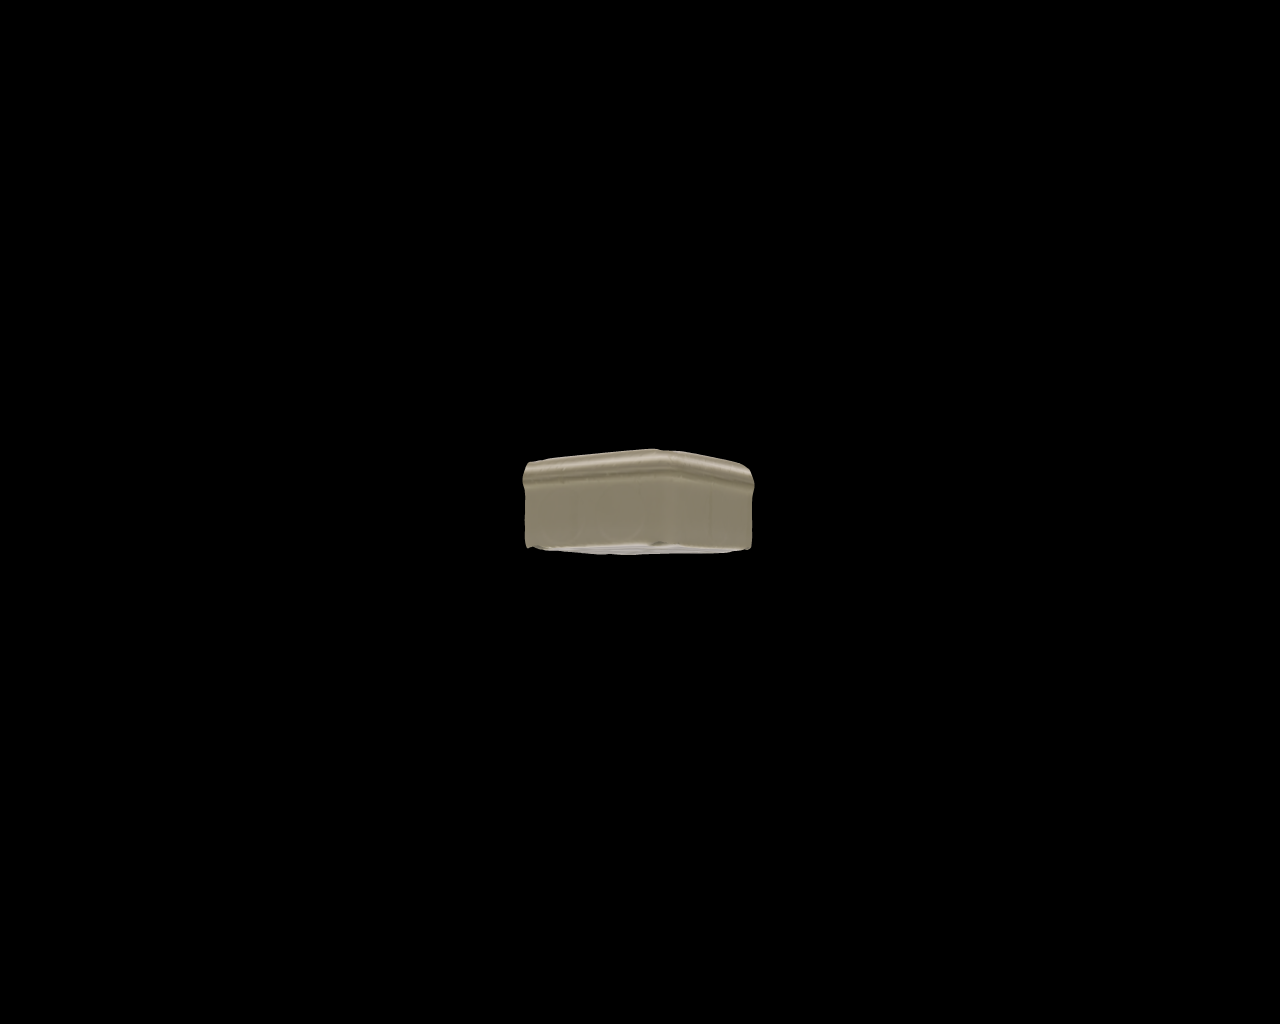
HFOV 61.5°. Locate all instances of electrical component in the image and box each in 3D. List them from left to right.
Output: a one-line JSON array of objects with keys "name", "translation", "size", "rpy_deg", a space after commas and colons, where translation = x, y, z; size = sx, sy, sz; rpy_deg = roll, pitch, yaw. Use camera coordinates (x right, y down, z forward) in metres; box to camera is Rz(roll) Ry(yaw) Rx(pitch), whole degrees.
[{"name": "electrical component", "translation": [0.001, -0.003, 0.650], "size": [0.109, 0.056, 0.109], "rpy_deg": [-3, -5, 32]}]
